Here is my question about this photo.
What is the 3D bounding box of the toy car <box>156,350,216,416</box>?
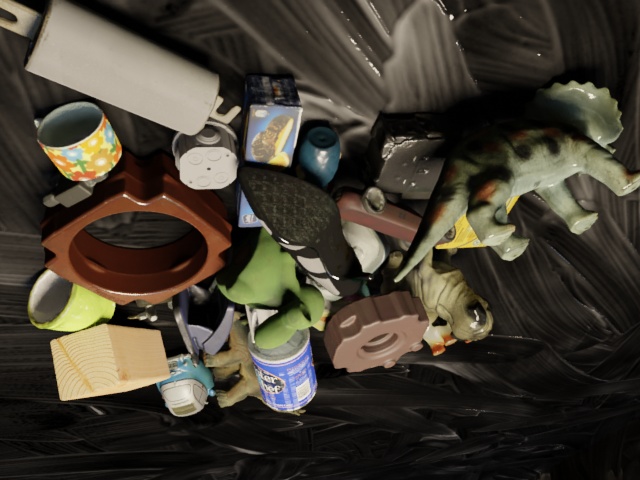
[{"bbox_3d":[-0.266,0.290,1.061,0.109,0.103,0.161,-14,144,-4],"label":"toy car"}]

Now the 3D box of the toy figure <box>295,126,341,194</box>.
[{"bbox_3d":[-0.005,-0.083,0.723,0.064,0.058,0.154,-1,145,-9],"label":"toy figure"}]

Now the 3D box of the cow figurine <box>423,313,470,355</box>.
[{"bbox_3d":[0.226,0.158,1.072,0.195,0.127,0.085,-10,145,-31],"label":"cow figurine"}]

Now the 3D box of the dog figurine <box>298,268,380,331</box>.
[{"bbox_3d":[0.035,0.139,0.977,0.191,0.108,0.219,-5,144,-16],"label":"dog figurine"}]

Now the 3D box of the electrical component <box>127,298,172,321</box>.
[{"bbox_3d":[-0.269,0.089,0.852,0.078,0.045,0.102,-3,141,-14],"label":"electrical component"}]

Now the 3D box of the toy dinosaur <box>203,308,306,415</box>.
[{"bbox_3d":[-0.115,0.259,1.071,0.199,0.105,0.470,-12,141,-5],"label":"toy dinosaur"}]

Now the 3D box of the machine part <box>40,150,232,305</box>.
[{"bbox_3d":[-0.236,-0.010,0.709,0.201,0.087,0.201,-28,142,16],"label":"machine part"}]

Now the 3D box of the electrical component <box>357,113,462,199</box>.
[{"bbox_3d":[0.130,-0.113,0.733,0.134,0.058,0.114,-2,142,-16],"label":"electrical component"}]

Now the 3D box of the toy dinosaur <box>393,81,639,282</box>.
[{"bbox_3d":[0.240,-0.088,0.671,0.405,0.192,0.131,-15,148,-17],"label":"toy dinosaur"}]

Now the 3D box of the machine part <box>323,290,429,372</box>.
[{"bbox_3d":[0.092,0.152,0.876,0.179,0.056,0.179,-13,142,-10],"label":"machine part"}]

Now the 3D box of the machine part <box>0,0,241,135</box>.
[{"bbox_3d":[-0.192,-0.168,0.533,0.243,0.079,0.079,18,131,-37],"label":"machine part"}]

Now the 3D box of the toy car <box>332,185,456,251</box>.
[{"bbox_3d":[0.102,-0.030,0.744,0.202,0.053,0.089,16,158,-32],"label":"toy car"}]

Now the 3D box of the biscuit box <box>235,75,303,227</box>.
[{"bbox_3d":[-0.069,-0.102,0.671,0.059,0.063,0.202,-2,140,-15],"label":"biscuit box"}]

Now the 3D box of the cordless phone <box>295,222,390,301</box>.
[{"bbox_3d":[-0.001,-0.003,0.818,0.184,0.089,0.146,32,124,-22],"label":"cordless phone"}]

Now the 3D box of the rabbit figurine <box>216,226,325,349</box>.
[{"bbox_3d":[-0.051,0.072,0.766,0.121,0.159,0.170,-39,121,21],"label":"rabbit figurine"}]

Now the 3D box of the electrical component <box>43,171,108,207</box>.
[{"bbox_3d":[-0.283,-0.073,0.629,0.094,0.063,0.021,-21,140,21],"label":"electrical component"}]

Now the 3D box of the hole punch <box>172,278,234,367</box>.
[{"bbox_3d":[-0.178,0.111,0.850,0.092,0.142,0.115,-12,131,-11],"label":"hole punch"}]

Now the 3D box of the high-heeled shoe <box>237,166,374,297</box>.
[{"bbox_3d":[-0.026,-0.009,0.714,0.248,0.145,0.086,43,73,-18],"label":"high-heeled shoe"}]

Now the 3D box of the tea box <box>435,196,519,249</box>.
[{"bbox_3d":[0.237,-0.065,0.821,0.098,0.068,0.169,-1,141,-18],"label":"tea box"}]

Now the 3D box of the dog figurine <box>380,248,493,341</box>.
[{"bbox_3d":[0.192,0.106,0.920,0.121,0.191,0.172,13,136,-31],"label":"dog figurine"}]
